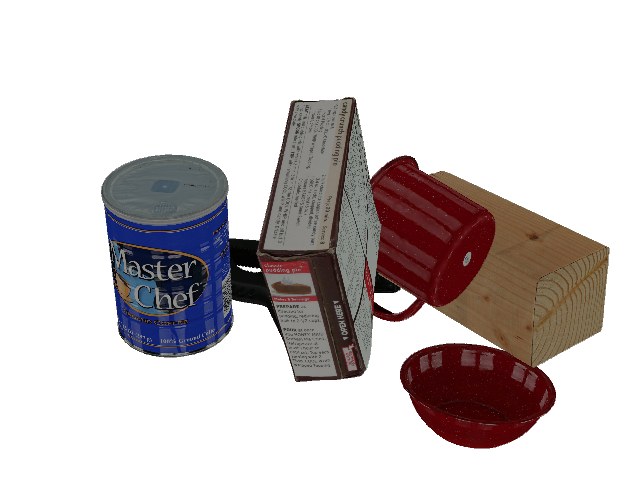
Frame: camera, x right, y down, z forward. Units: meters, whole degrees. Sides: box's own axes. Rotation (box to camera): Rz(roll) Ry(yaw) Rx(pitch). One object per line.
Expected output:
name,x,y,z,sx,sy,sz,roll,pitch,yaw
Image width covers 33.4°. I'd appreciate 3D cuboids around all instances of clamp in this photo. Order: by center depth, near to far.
clamp,-0.044,0.048,1.092,0.210,0.036,0.164,19,36,26

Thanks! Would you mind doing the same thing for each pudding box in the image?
pudding box,0.003,-0.002,0.523,0.039,0.090,0.113,-5,43,11

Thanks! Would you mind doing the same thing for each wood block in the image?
wood block,0.150,0.019,0.975,0.090,0.090,0.206,-21,34,-30

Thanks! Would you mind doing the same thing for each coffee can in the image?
coffee can,-0.127,0.013,0.903,0.103,0.140,0.103,0,34,0

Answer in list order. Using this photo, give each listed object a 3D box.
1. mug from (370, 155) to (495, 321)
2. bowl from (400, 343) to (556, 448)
mug,0.069,0.007,0.794,0.082,0.117,0.093,33,5,26
bowl,0.161,0.169,1.116,0.162,0.055,0.162,4,24,-2
